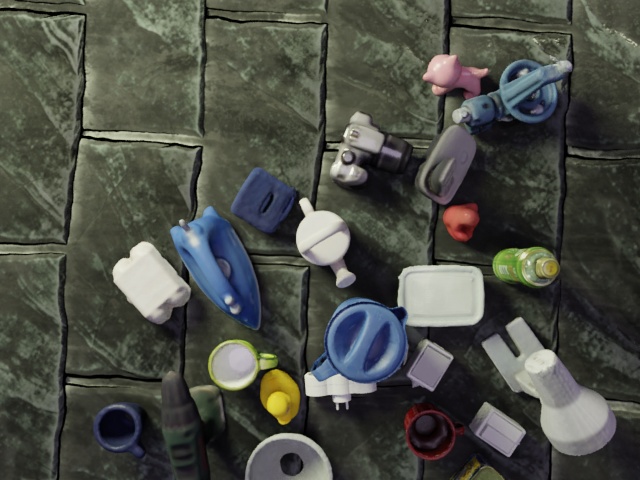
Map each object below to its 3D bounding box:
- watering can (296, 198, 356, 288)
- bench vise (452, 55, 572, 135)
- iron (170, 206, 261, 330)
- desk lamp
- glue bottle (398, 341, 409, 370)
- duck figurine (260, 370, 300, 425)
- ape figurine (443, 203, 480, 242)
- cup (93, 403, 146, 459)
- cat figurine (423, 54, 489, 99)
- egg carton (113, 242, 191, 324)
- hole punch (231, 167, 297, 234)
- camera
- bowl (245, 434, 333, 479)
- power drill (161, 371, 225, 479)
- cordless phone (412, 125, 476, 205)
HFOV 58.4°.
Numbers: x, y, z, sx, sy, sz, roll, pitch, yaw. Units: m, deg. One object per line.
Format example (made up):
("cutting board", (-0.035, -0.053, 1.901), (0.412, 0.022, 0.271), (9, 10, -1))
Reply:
("watering can", (0.012, 0.003, 1.055), (0.173, 0.194, 0.101), (40, 90, 2))
("bench vise", (0.357, -0.254, 1.044), (0.207, 0.219, 0.121), (-37, 88, 0))
("iron", (-0.189, 0.065, 1.083), (0.118, 0.141, 0.258), (-31, 89, 0))
("desk lamp", (0.408, 0.261, 1.035), (0.118, 0.213, 0.203), (-36, 88, 0))
("glue bottle", (0.140, 0.212, 1.060), (0.037, 0.173, 0.078), (21, 89, 2))
("duck figurine", (-0.080, 0.306, 1.104), (0.077, 0.086, 0.104), (-21, 88, 0))
("ape figurine", (0.280, -0.039, 1.104), (0.076, 0.092, 0.078), (39, 90, 2))
("cup", (-0.365, 0.360, 1.102), (0.091, 0.095, 0.118), (-41, 88, 0))
("cat figurine", (0.258, -0.320, 1.097), (0.127, 0.117, 0.067), (4, 89, 1))
("egg carton", (-0.329, 0.085, 1.120), (0.107, 0.069, 0.150), (-43, 89, 0))
("hole punch", (-0.106, -0.076, 1.110), (0.101, 0.091, 0.109), (31, 89, 1))
("camera", (0.102, -0.162, 1.104), (0.137, 0.101, 0.143), (20, 89, 1))
("bowl", (-0.058, 0.449, 1.106), (0.167, 0.074, 0.167), (0, 89, 1))
("power drill", (-0.232, 0.335, 1.044), (0.075, 0.208, 0.230), (-9, 89, 1))
("cordless phone", (0.242, -0.146, 1.060), (0.094, 0.185, 0.148), (25, 89, 2))
